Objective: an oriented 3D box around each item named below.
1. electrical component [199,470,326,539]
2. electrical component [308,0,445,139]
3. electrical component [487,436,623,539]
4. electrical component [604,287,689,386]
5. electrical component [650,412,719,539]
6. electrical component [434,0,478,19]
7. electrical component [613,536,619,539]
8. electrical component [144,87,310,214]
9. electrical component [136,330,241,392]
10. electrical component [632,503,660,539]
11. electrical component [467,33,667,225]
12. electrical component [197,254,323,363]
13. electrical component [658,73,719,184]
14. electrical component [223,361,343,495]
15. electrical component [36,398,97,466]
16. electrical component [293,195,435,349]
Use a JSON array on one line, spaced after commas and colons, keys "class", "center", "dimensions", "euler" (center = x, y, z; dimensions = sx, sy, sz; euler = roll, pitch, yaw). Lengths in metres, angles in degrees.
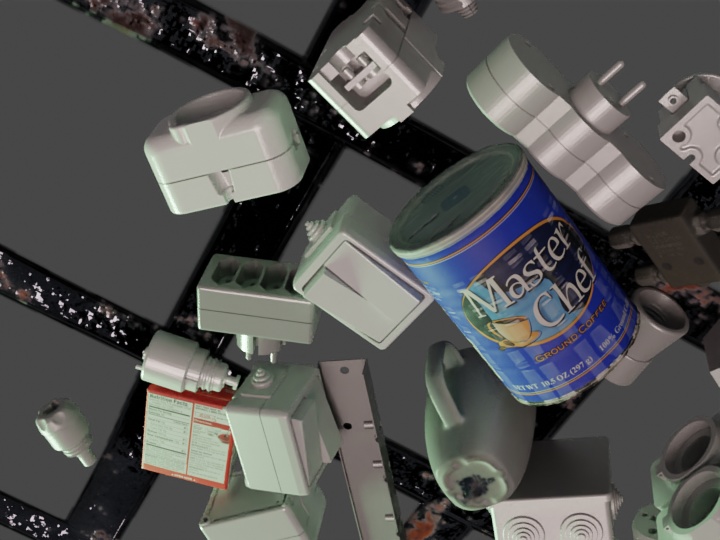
[{"class": "electrical component", "center": [-0.082, 0.201, 0.875], "dimensions": [0.096, 0.061, 0.061], "euler": [-17, 117, 19]}, {"class": "electrical component", "center": [0.013, -0.123, 0.641], "dimensions": [0.050, 0.089, 0.056], "euler": [-38, 109, 28]}, {"class": "electrical component", "center": [0.143, 0.167, 0.794], "dimensions": [0.100, 0.099, 0.048], "euler": [-6, 107, 14]}, {"class": "electrical component", "center": [0.191, 0.049, 0.746], "dimensions": [0.044, 0.044, 0.065], "euler": [26, 127, -6]}, {"class": "electrical component", "center": [0.286, 0.129, 0.739], "dimensions": [0.060, 0.105, 0.186], "euler": [36, 121, -12]}, {"class": "electrical component", "center": [0.044, -0.183, 0.626], "dimensions": [0.043, 0.043, 0.081], "euler": [-26, 114, 23]}, {"class": "electrical component", "center": [0.165, 0.245, 0.835], "dimensions": [0.108, 0.108, 0.060], "euler": [-8, 114, 15]}, {"class": "electrical component", "center": [-0.089, -0.081, 0.706], "dimensions": [0.095, 0.053, 0.059], "euler": [-11, 119, 16]}, {"class": "electrical component", "center": [-0.130, 0.074, 0.817], "dimensions": [0.078, 0.040, 0.040], "euler": [18, 123, -1]}, {"class": "electrical component", "center": [0.237, 0.215, 0.838], "dimensions": [0.045, 0.045, 0.055], "euler": [-6, 120, 14]}, {"class": "electrical component", "center": [0.140, -0.096, 0.657], "dimensions": [0.138, 0.052, 0.074], "euler": [39, 120, -15]}, {"class": "electrical component", "center": [-0.071, 0.036, 0.779], "dimensions": [0.083, 0.047, 0.075], "euler": [7, 122, 5]}, {"class": "electrical component", "center": [0.207, -0.089, 0.648], "dimensions": [0.066, 0.055, 0.048], "euler": [36, 120, -13]}, {"class": "electrical component", "center": [-0.056, 0.114, 0.810], "dimensions": [0.061, 0.061, 0.096], "euler": [3, 123, 23]}, {"class": "electrical component", "center": [-0.236, 0.135, 0.878], "dimensions": [0.035, 0.035, 0.061], "euler": [-17, 120, 19]}, {"class": "electrical component", "center": [0.000, 0.000, 0.736], "dimensions": [0.096, 0.061, 0.061], "euler": [35, 121, -12]}]
